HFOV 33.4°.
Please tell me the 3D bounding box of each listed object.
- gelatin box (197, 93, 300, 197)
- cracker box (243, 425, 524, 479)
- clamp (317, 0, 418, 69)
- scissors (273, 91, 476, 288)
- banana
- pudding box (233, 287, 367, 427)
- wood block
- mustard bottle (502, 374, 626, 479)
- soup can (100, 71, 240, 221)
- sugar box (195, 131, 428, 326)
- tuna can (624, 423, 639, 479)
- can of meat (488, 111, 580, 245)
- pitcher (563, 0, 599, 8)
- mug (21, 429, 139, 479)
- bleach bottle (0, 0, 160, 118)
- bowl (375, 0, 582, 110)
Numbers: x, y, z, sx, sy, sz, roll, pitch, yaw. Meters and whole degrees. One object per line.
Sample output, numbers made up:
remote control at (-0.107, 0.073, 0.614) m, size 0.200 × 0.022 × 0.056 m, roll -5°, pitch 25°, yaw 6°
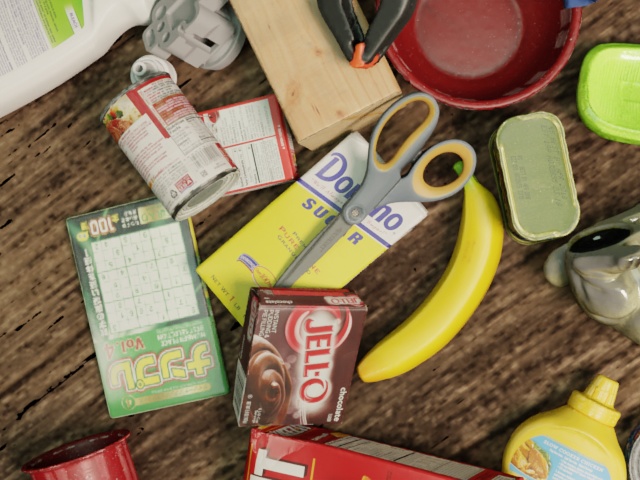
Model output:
gelatin box at (-0.068, -0.077, 0.897) m, size 0.089 × 0.030 × 0.073 m, roll -12°, pitch 89°, yaw 10°
cracker box at (0.038, 0.245, 0.834) m, size 0.214 × 0.072 × 0.164 m, roll 9°, pitch 91°, yaw 25°
clamp at (0.045, -0.213, 0.775) m, size 0.120 × 0.039 × 0.171 m, roll -2°, pitch 99°, yaw 31°
scissors at (0.048, -0.021, 0.842) m, size 0.096 × 0.016 × 0.202 m, roll 25°, pitch 107°, yaw -13°
banana at (0.100, 0.037, 0.870) m, size 0.069 × 0.037 × 0.198 m, roll 25°, pitch 94°, yaw 3°
pudding box at (-0.018, 0.093, 0.852) m, size 0.090 × 0.039 × 0.113 m, roll 2°, pitch 117°, yaw -19°
wood block at (-0.016, -0.186, 0.860) m, size 0.090 × 0.090 × 0.206 m, roll -26°, pitch 86°, yaw 7°
mustard bottle at (0.187, 0.195, 0.849) m, size 0.096 × 0.058 × 0.191 m, roll 26°, pitch 94°, yaw 13°
soup can at (-0.119, -0.075, 0.855) m, size 0.068 × 0.068 × 0.102 m, roll -37°, pitch 84°, yaw 6°
sugar box at (-0.006, 0.001, 0.881) m, size 0.176 × 0.048 × 0.093 m, roll -42°, pitch 87°, yaw 7°
tuna can at (0.287, 0.177, 0.848) m, size 0.086 × 0.033 × 0.086 m, roll 0°, pitch 90°, yaw 7°
can of meat at (0.169, -0.048, 0.838) m, size 0.057 × 0.084 × 0.102 m, roll -12°, pitch 89°, yaw 7°
pitcher at (0.162, -0.302, 0.772) m, size 0.243 × 0.145 × 0.149 m, roll 40°, pitch 78°, yaw 6°
mug at (-0.199, 0.214, 0.892) m, size 0.117 × 0.093 × 0.081 m, roll -15°, pitch 93°, yaw 38°
bleach bottle at (-0.231, -0.172, 0.904) m, size 0.251 × 0.068 × 0.102 m, roll -23°, pitch 87°, yaw 5°
bowl at (0.123, -0.178, 0.852) m, size 0.162 × 0.055 × 0.162 m, roll 0°, pitch 85°, yaw 0°
